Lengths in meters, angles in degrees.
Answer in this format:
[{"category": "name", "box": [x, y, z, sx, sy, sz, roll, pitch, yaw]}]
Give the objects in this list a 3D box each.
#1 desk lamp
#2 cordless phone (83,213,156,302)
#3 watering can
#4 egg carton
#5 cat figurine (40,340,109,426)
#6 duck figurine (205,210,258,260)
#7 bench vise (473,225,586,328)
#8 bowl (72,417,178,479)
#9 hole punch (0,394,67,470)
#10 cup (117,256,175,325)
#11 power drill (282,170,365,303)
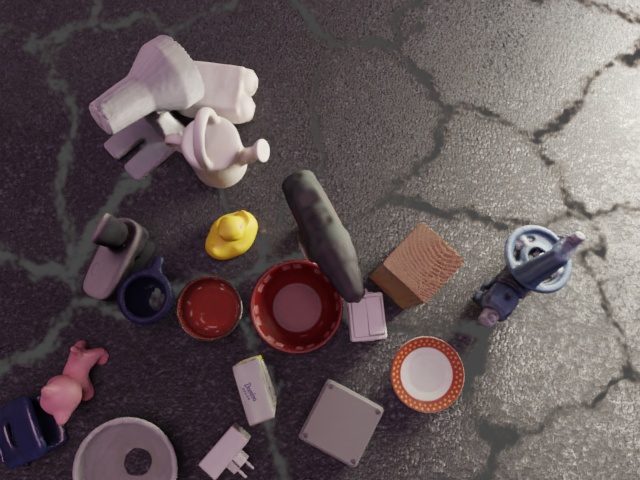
[{"category": "desk lamp", "box": [-0.291, -0.221, 0.973, 0.118, 0.213, 0.203, 45, 83, 6]}, {"category": "cordless phone", "box": [-0.355, 0.026, 0.947, 0.094, 0.185, 0.148, 20, 81, 2]}, {"category": "watering can", "box": [-0.176, -0.162, 0.976, 0.173, 0.194, 0.101, -13, 81, -3]}, {"category": "egg carton", "box": [-0.191, -0.270, 1.055, 0.150, 0.069, 0.107, 6, 81, 0]}, {"category": "cat figurine", "box": [-0.416, 0.234, 0.948, 0.067, 0.118, 0.128, 16, 81, 2]}, {"category": "duck figurine", "box": [-0.160, -0.013, 1.007, 0.104, 0.086, 0.077, -42, 84, -7]}, {"category": "bench vise", "box": [0.351, 0.062, 0.938, 0.121, 0.220, 0.207, 23, 81, 3]}, {"category": "bowl", "box": [-0.313, 0.375, 0.949, 0.167, 0.075, 0.167, 0, 81, -1]}, {"category": "hole punch", "box": [-0.491, 0.319, 0.946, 0.101, 0.091, 0.108, -23, 82, -4]}, {"category": "cup", "box": [-0.285, 0.087, 0.985, 0.091, 0.095, 0.118, 15, 81, 2]}, {"category": "power drill", "box": [0.009, 0.003, 0.946, 0.075, 0.208, 0.229, -26, 82, -5]}]
